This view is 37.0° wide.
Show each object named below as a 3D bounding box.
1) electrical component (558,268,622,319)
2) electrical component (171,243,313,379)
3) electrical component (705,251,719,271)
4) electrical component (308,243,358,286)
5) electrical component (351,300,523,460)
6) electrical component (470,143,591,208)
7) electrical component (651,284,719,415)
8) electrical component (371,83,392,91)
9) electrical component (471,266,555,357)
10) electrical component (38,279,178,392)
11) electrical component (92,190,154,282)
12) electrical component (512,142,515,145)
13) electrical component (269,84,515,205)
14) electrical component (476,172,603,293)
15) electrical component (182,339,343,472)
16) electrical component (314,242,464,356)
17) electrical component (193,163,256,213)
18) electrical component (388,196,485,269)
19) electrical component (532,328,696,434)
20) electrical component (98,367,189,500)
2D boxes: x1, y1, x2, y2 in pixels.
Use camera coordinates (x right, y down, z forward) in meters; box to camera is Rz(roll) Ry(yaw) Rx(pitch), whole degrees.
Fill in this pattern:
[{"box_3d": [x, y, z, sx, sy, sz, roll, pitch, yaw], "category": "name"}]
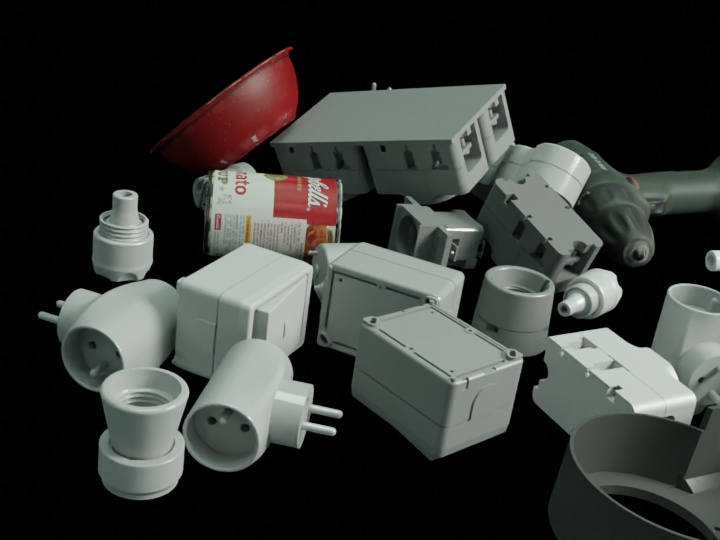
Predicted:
[{"box_3d": [0.171, 0.021, 0.814, 0.035, 0.035, 0.061, 26, 32, 34], "category": "electrical component"}, {"box_3d": [-0.068, 0.027, 0.691, 0.061, 0.061, 0.096, 18, 26, 21], "category": "electrical component"}, {"box_3d": [0.327, -0.008, 0.917, 0.062, 0.043, 0.043, 0, 26, -14], "category": "electrical component"}, {"box_3d": [0.000, 0.000, 0.798, 0.078, 0.040, 0.040, -1, 26, -20], "category": "electrical component"}, {"box_3d": [0.040, 0.064, 0.646, 0.062, 0.061, 0.096, -13, 32, -39], "category": "electrical component"}, {"box_3d": [0.140, -0.067, 0.957, 0.052, 0.073, 0.138, 33, -10, -24], "category": "electrical component"}, {"box_3d": [0.219, 0.060, 0.692, 0.043, 0.077, 0.079, 1, 26, -15], "category": "electrical component"}, {"box_3d": [0.017, -0.150, 1.088, 0.066, 0.076, 0.047, 22, 28, 28], "category": "electrical component"}, {"box_3d": [0.109, 0.028, 0.764, 0.055, 0.047, 0.055, 7, 24, -3], "category": "electrical component"}, {"box_3d": [-0.160, 0.035, 0.666, 0.079, 0.044, 0.077, 16, 25, 16], "category": "electrical component"}, {"box_3d": [-0.170, -0.026, 0.774, 0.043, 0.062, 0.043, 7, 24, -3], "category": "electrical component"}, {"box_3d": [0.112, -0.110, 1.072, 0.079, 0.043, 0.077, 12, 24, 8], "category": "electrical component"}, {"box_3d": [0.030, -0.111, 0.955, 0.186, 0.060, 0.105, 4, 35, 34], "category": "electrical component"}, {"box_3d": [0.140, -0.026, 0.863, 0.050, 0.055, 0.089, -14, 52, -34], "category": "electrical component"}, {"box_3d": [-0.050, 0.078, 0.607, 0.079, 0.043, 0.077, 11, 25, 6], "category": "electrical component"}, {"box_3d": [0.016, 0.023, 0.728, 0.096, 0.061, 0.061, 17, 25, 19], "category": "electrical component"}, {"box_3d": [-0.113, -0.067, 0.912, 0.046, 0.040, 0.040, -21, 37, -38], "category": "electrical component"}, {"box_3d": [0.063, -0.026, 0.873, 0.064, 0.042, 0.081, -1, 27, -24], "category": "electrical component"}, {"box_3d": [0.158, 0.078, 0.665, 0.056, 0.050, 0.089, -6, 28, -27], "category": "electrical component"}, {"box_3d": [-0.113, 0.085, 0.559, 0.045, 0.055, 0.045, 7, 24, -3], "category": "electrical component"}]
